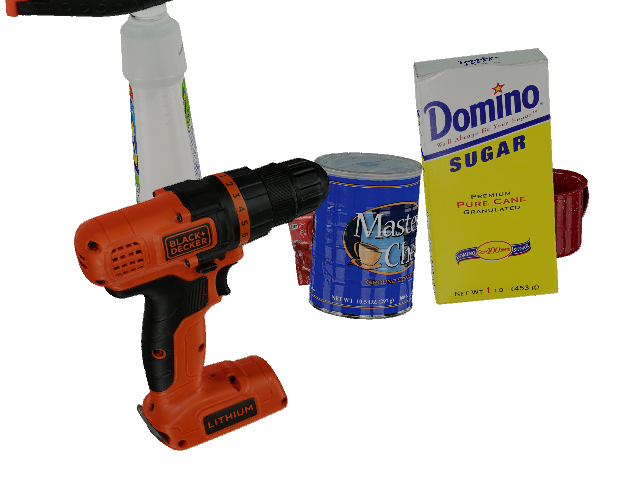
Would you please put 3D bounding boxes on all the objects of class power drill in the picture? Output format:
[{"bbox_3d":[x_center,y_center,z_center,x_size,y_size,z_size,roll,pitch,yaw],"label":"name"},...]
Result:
[{"bbox_3d":[-0.071,0.042,0.752,0.184,0.188,0.057,-18,29,-23],"label":"power drill"}]

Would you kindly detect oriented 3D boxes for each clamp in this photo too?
[{"bbox_3d":[-0.099,-0.156,0.607,0.171,0.039,0.120,-10,24,-25],"label":"clamp"}]

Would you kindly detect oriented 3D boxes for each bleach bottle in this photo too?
[{"bbox_3d":[-0.142,-0.106,0.954,0.068,0.251,0.102,-6,36,-7],"label":"bleach bottle"}]

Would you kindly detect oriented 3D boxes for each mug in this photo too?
[{"bbox_3d":[0.268,-0.034,1.234,0.117,0.081,0.093,-22,27,-35],"label":"mug"}]

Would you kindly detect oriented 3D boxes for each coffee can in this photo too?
[{"bbox_3d":[0.042,-0.007,1.027,0.103,0.140,0.103,2,15,-1],"label":"coffee can"}]

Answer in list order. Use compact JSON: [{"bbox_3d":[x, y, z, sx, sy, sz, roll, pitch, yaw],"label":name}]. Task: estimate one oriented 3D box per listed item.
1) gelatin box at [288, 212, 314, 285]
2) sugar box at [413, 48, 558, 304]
[{"bbox_3d":[0.005,0.006,1.230,0.073,0.089,0.030,-4,29,7],"label":"gelatin box"},{"bbox_3d":[0.121,-0.045,0.775,0.093,0.176,0.048,-7,22,4],"label":"sugar box"}]
